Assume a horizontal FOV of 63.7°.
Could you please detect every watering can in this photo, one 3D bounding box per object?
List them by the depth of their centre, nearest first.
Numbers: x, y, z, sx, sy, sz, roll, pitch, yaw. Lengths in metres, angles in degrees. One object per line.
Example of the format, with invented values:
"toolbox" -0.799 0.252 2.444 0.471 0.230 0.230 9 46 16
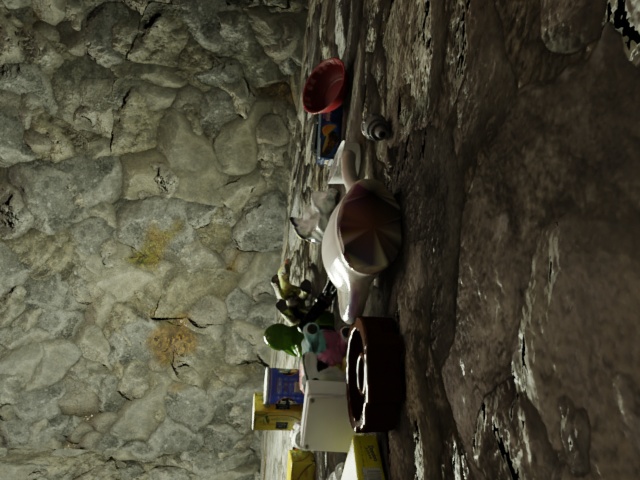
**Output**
"watering can" 0.061 -0.037 0.879 0.221 0.104 0.353 119 155 -68

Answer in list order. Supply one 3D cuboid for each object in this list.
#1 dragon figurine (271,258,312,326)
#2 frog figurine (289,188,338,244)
"dragon figurine" -0.076 0.243 1.648 0.238 0.122 0.417 96 162 -66
"frog figurine" 0.004 -0.071 1.415 0.158 0.122 0.139 -45 11 14
